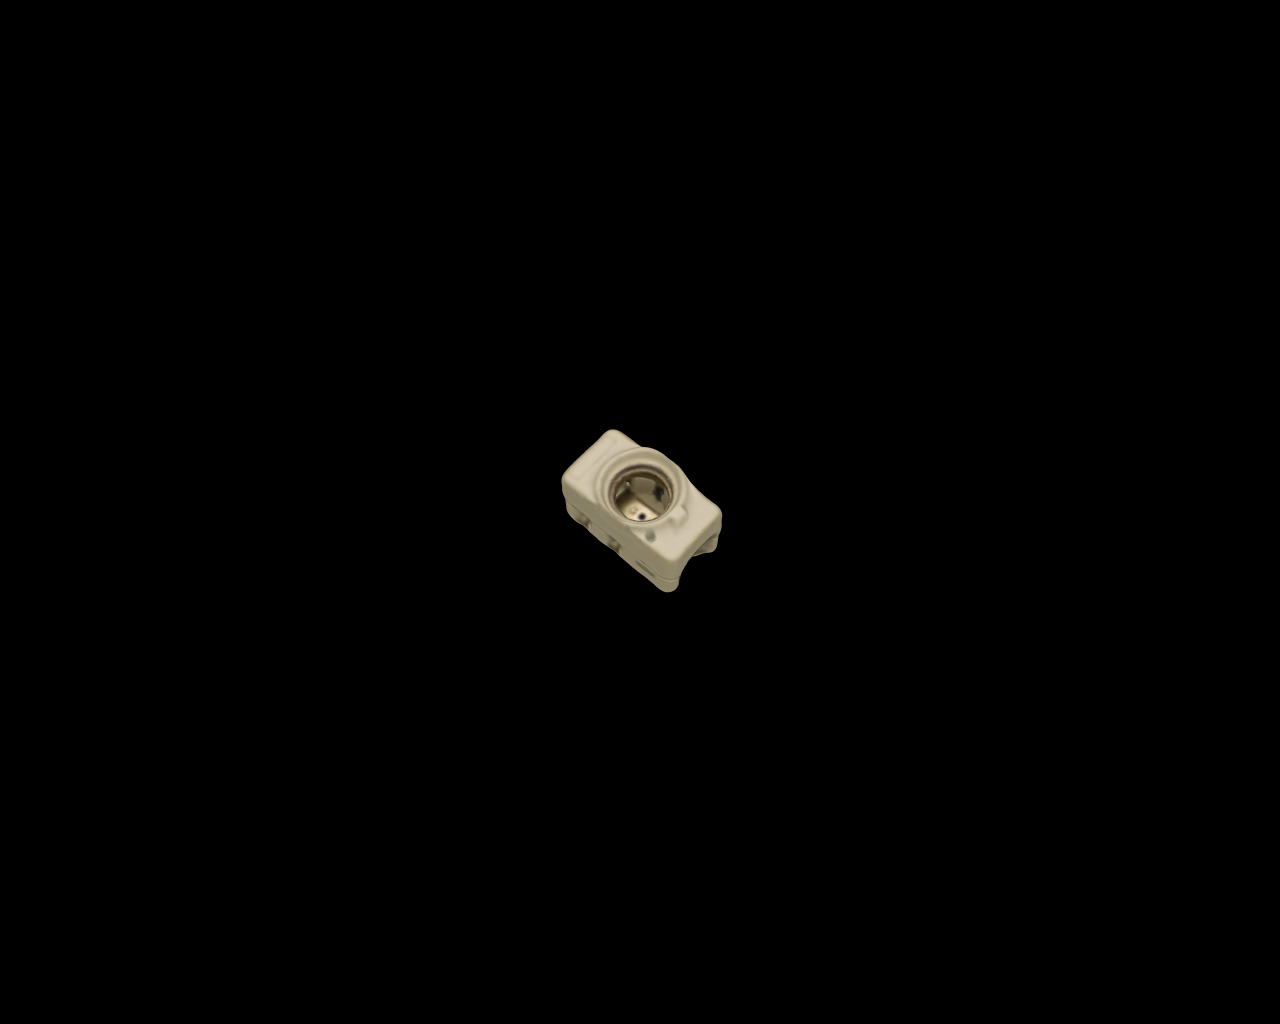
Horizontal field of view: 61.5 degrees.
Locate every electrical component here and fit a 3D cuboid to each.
[{"bbox_3d":[0.001,-0.003,0.650,0.089,0.050,0.055,38,-21,18],"label":"electrical component"}]
